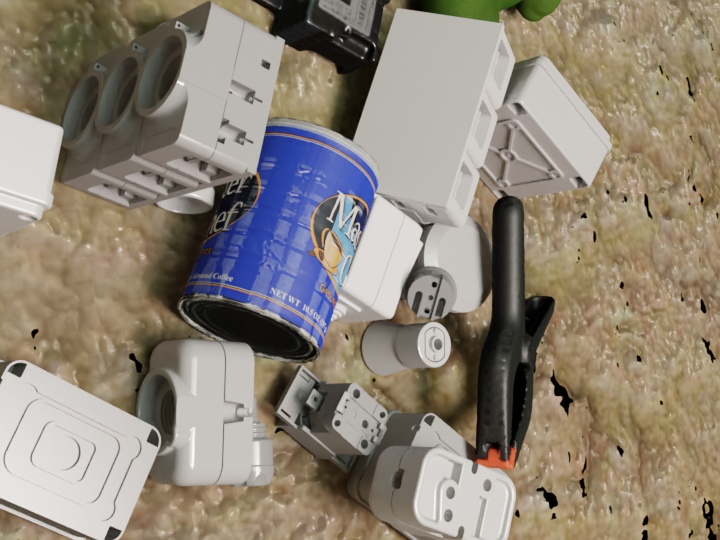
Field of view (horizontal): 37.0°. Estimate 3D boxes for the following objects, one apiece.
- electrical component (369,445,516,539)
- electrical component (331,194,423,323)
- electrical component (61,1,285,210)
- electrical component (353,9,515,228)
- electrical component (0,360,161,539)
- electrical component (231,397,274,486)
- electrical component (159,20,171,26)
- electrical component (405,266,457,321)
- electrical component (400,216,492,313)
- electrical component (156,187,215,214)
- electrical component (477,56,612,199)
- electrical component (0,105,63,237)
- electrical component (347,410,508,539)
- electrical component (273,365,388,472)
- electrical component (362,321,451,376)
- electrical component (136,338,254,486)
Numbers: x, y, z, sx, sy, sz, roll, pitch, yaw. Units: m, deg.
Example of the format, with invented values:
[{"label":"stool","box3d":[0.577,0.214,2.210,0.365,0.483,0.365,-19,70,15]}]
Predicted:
[{"label":"electrical component","box3d":[0.056,0.161,0.765,0.095,0.059,0.053,28,67,-34]},{"label":"electrical component","box3d":[0.000,0.000,0.815,0.061,0.062,0.096,34,64,-31]},{"label":"electrical component","box3d":[-0.123,-0.098,0.668,0.062,0.150,0.089,23,70,-37]},{"label":"electrical component","box3d":[0.055,-0.117,0.839,0.062,0.089,0.150,41,65,-66]},{"label":"electrical component","box3d":[-0.189,0.109,0.647,0.113,0.057,0.078,35,64,-31]},{"label":"electrical component","box3d":[-0.078,0.120,0.753,0.035,0.035,0.061,5,78,-39]},{"label":"electrical component","box3d":[-0.118,-0.158,0.738,0.035,0.061,0.035,6,81,-39]},{"label":"electrical component","box3d":[0.054,0.019,0.814,0.040,0.046,0.040,0,95,4]},{"label":"electrical component","box3d":[0.068,-0.004,0.879,0.080,0.051,0.080,6,80,-39]},{"label":"electrical component","box3d":[-0.119,-0.066,0.741,0.040,0.040,0.046,16,69,-37]},{"label":"electrical component","box3d":[0.137,-0.117,0.915,0.109,0.109,0.056,44,62,-27]},{"label":"electrical component","box3d":[-0.238,-0.060,0.596,0.109,0.109,0.056,19,70,-37]},{"label":"electrical component","box3d":[0.054,0.169,0.841,0.113,0.057,0.078,42,60,-28]},{"label":"electrical component","box3d":[-0.018,0.108,0.785,0.081,0.064,0.042,44,57,-28]},{"label":"electrical component","box3d":[0.038,0.059,0.837,0.044,0.065,0.044,6,80,-39]},{"label":"electrical component","box3d":[-0.110,0.095,0.717,0.059,0.054,0.095,7,79,-39]}]
